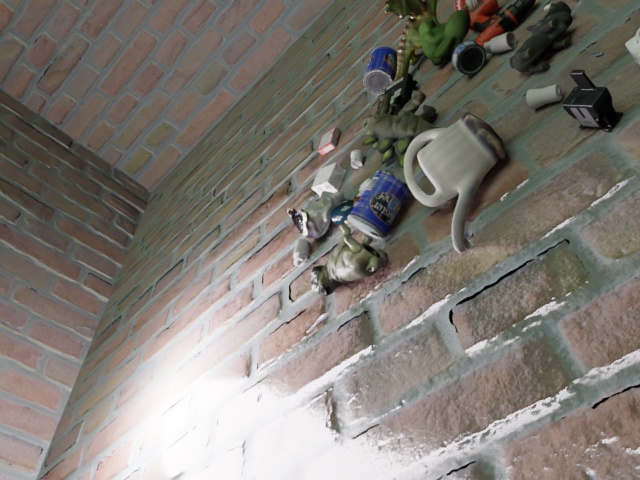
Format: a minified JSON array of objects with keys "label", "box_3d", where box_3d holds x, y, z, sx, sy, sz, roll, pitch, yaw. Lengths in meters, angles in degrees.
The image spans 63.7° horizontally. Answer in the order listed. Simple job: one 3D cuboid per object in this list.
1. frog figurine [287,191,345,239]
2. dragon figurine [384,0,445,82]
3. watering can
[{"label":"frog figurine","box_3d":[0.005,-0.076,1.517,0.161,0.123,0.136,-22,-2,-24]},{"label":"dragon figurine","box_3d":[0.285,-0.687,1.655,0.412,0.239,0.123,-53,31,-7]},{"label":"watering can","box_3d":[0.306,-0.146,1.127,0.222,0.103,0.356,-40,43,20]}]
